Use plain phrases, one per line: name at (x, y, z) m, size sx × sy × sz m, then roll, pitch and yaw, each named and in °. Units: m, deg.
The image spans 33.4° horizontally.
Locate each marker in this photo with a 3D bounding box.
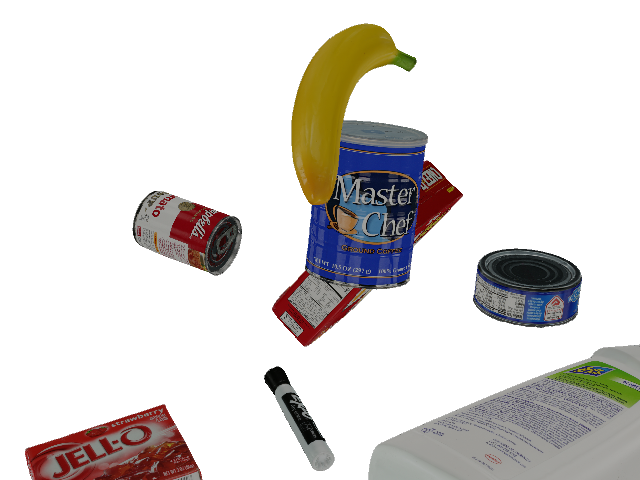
marker at (-0.019, 0.139, 0.856) m, size 0.020 × 0.020 × 0.121 m, roll 0°, pitch 28°, yaw -24°

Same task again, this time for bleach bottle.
bleach bottle at (0.149, 0.110, 0.591) m, size 0.250 × 0.068 × 0.103 m, roll -16°, pitch 25°, yaw -36°

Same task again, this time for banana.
banana at (0.017, -0.108, 0.785) m, size 0.069 × 0.197 × 0.037 m, roll 39°, pitch -42°, yaw -7°

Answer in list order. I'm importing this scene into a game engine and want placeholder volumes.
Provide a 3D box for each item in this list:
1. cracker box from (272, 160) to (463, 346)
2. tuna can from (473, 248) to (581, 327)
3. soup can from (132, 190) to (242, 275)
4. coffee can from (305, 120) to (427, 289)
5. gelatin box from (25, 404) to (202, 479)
cracker box at (0.054, 0.013, 1.276) m, size 0.214 × 0.072 × 0.164 m, roll -49°, pitch -8°, yaw 33°
tuna can at (0.169, 0.037, 0.873) m, size 0.086 × 0.034 × 0.086 m, roll 2°, pitch 22°, yaw -1°
soup can at (-0.147, -0.010, 1.180) m, size 0.102 × 0.068 × 0.068 m, roll 20°, pitch 8°, yaw 24°
coffee can at (0.042, -0.036, 1.010) m, size 0.103 × 0.140 × 0.103 m, roll 5°, pitch 15°, yaw -2°
gelatin box at (-0.120, 0.136, 0.620) m, size 0.089 × 0.030 × 0.073 m, roll -15°, pitch 28°, yaw -19°
